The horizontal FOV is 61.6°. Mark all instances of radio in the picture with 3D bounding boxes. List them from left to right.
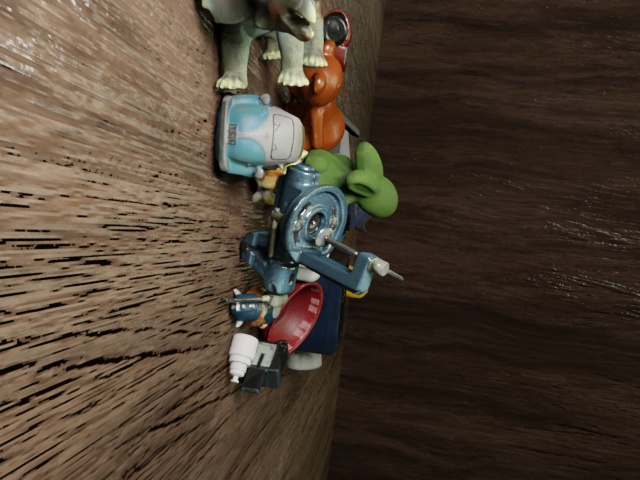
[{"bbox_3d":[-0.013,0.121,1.114,0.073,0.131,0.229,-55,151,-64],"label":"radio"}]

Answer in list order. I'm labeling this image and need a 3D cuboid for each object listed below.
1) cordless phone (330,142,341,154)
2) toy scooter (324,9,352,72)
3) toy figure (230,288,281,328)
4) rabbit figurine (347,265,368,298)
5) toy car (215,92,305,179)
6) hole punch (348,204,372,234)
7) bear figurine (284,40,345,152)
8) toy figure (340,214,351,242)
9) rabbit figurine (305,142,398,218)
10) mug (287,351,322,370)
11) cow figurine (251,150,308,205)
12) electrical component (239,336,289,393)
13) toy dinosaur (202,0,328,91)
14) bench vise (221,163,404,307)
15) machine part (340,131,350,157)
[{"bbox_3d":[-0.001,-0.235,1.252,0.184,0.089,0.146,-129,-136,-86],"label":"cordless phone"},{"bbox_3d":[0.035,-0.444,1.263,0.135,0.075,0.183,-64,163,-65],"label":"toy scooter"},{"bbox_3d":[-0.102,0.107,0.864,0.064,0.058,0.154,57,3,11],"label":"toy figure"},{"bbox_3d":[0.024,0.098,1.254,0.162,0.173,0.121,-89,177,-47],"label":"rabbit figurine"},{"bbox_3d":[-0.071,-0.131,0.708,0.161,0.103,0.109,-27,124,-78],"label":"toy car"},{"bbox_3d":[0.060,-0.091,1.163,0.142,0.092,0.115,56,-50,31],"label":"hole punch"},{"bbox_3d":[-0.021,-0.233,0.906,0.195,0.132,0.120,68,29,-62],"label":"bear figurine"},{"bbox_3d":[-0.006,-0.005,1.157,0.180,0.082,0.089,-29,-150,54],"label":"toy figure"},{"bbox_3d":[0.056,-0.098,0.909,0.159,0.170,0.121,107,-1,-62],"label":"rabbit figurine"},{"bbox_3d":[-0.033,0.237,1.250,0.109,0.081,0.107,-15,105,-74],"label":"mug"},{"bbox_3d":[-0.071,-0.093,0.873,0.167,0.068,0.098,-63,164,-64],"label":"cow figurine"},{"bbox_3d":[-0.099,0.219,0.906,0.119,0.075,0.047,-78,171,-54],"label":"electrical component"},{"bbox_3d":[-0.054,-0.303,0.669,0.405,0.131,0.192,-81,175,-59],"label":"toy dinosaur"},{"bbox_3d":[-0.010,0.017,0.753,0.128,0.241,0.223,12,101,-52],"label":"bench vise"},{"bbox_3d":[0.037,-0.215,1.359,0.079,0.079,0.243,87,1,-49],"label":"machine part"}]
